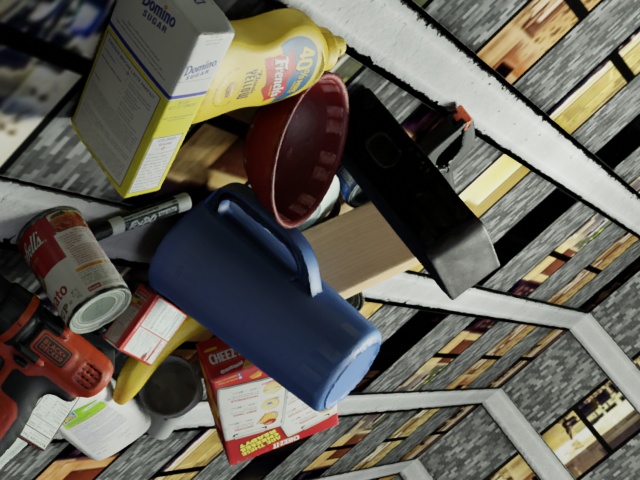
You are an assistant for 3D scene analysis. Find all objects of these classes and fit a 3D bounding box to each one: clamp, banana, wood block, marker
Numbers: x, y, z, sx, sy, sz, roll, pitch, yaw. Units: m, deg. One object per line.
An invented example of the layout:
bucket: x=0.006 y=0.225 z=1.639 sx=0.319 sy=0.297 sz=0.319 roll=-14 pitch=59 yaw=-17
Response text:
clamp: x=-0.242 y=0.102 z=1.208 sx=0.120 sy=0.039 sz=0.171 roll=-53 pitch=154 yaw=5
banana: x=-0.181 y=0.129 z=1.323 sx=0.197 sy=0.069 sz=0.037 roll=-31 pitch=-158 yaw=-33
wood block: x=0.040 y=0.017 z=1.326 sx=0.205 sy=0.091 sz=0.090 roll=-24 pitch=171 yaw=-19
marker: x=-0.185 y=-0.022 z=1.077 sx=0.120 sy=0.020 sz=0.020 roll=-22 pitch=154 yaw=-34
clamp: x=0.141 y=-0.094 z=1.406 sx=0.164 sy=0.036 sz=0.210 roll=-23 pitch=155 yaw=-27

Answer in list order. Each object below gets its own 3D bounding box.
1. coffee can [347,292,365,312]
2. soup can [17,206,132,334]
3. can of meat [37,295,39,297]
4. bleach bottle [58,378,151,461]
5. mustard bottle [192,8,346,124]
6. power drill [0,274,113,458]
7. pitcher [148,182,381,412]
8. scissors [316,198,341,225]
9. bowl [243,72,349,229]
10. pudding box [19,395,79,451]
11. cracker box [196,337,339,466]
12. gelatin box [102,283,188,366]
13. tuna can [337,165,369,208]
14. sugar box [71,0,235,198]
coffee can: x=-0.019 y=0.107 z=1.474 sx=0.102 sy=0.103 sz=0.140 roll=-8 pitch=144 yaw=-51
soup can: x=-0.229 y=0.028 z=0.999 sx=0.068 sy=0.102 sz=0.068 roll=-31 pitch=158 yaw=-14
can of meat: x=-0.307 y=0.113 z=1.073 sx=0.101 sy=0.084 sz=0.057 roll=-25 pitch=154 yaw=-27
bleach bottle: x=-0.286 y=0.195 z=1.305 sx=0.102 sy=0.068 sz=0.251 roll=-35 pitch=156 yaw=-11
mustard bottle: x=-0.052 y=-0.160 z=0.952 sx=0.191 sy=0.058 sz=0.096 roll=-20 pitch=149 yaw=-38
power drill: x=-0.313 y=0.131 z=0.981 sx=0.187 sy=0.184 sz=0.057 roll=-48 pitch=-160 yaw=-3
pitcher: x=-0.053 y=0.061 z=1.132 sx=0.145 sy=0.243 sz=0.149 roll=-50 pitch=161 yaw=-7
scissors: x=-0.009 y=0.002 z=1.396 sx=0.096 sy=0.016 sz=0.202 roll=-29 pitch=156 yaw=-15
bowl: x=-0.030 y=-0.095 z=1.066 sx=0.161 sy=0.055 sz=0.162 roll=-51 pitch=152 yaw=-42
pudding box: x=-0.301 y=0.159 z=1.147 sx=0.113 sy=0.039 sz=0.090 roll=-57 pitch=142 yaw=-16
cracker box: x=-0.065 y=0.192 z=1.405 sx=0.164 sy=0.072 sz=0.214 roll=-19 pitch=142 yaw=-12
gelatin box: x=-0.195 y=0.096 z=1.196 sx=0.073 sy=0.030 sz=0.089 roll=-55 pitch=157 yaw=-7
tuna can: x=0.059 y=-0.079 z=1.314 sx=0.086 sy=0.034 sz=0.086 roll=-31 pitch=157 yaw=-15
sugar box: x=-0.136 y=-0.127 z=0.843 sx=0.048 sy=0.093 sz=0.176 roll=-16 pitch=150 yaw=-45
